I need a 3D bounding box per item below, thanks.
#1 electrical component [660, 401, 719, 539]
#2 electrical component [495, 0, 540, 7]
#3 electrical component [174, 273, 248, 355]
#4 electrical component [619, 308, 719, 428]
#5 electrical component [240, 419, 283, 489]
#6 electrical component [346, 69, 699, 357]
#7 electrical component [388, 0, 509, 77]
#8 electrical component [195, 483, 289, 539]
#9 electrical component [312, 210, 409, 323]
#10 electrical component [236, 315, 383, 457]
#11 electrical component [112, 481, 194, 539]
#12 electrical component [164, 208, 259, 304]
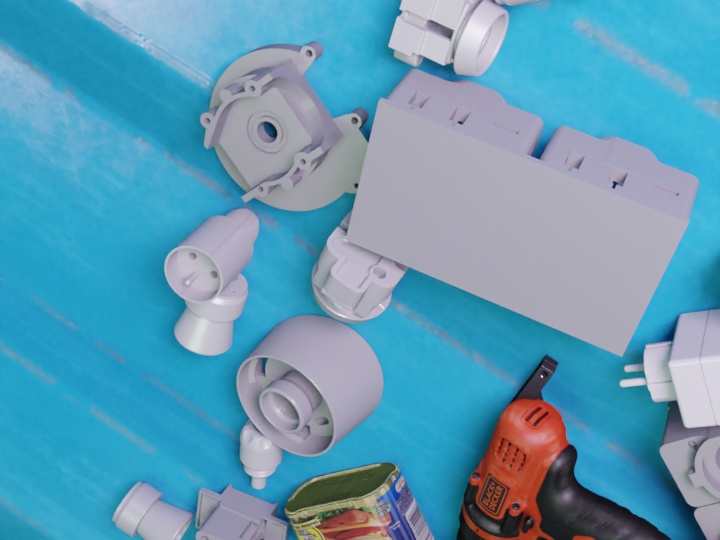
[{"bbox_3d":[0.267,0.149,0.688,0.089,0.061,0.150,-23,104,31],"label":"electrical component"},{"bbox_3d":[0.103,-0.175,0.606,0.055,0.045,0.045,-5,113,25],"label":"electrical component"},{"bbox_3d":[-0.110,0.029,0.799,0.045,0.045,0.055,27,122,8],"label":"electrical component"},{"bbox_3d":[0.201,0.062,0.670,0.077,0.065,0.047,-10,111,27],"label":"electrical component"},{"bbox_3d":[-0.078,0.147,0.851,0.035,0.035,0.061,17,123,15],"label":"electrical component"},{"bbox_3d":[0.096,-0.039,0.657,0.186,0.060,0.105,23,131,10],"label":"electrical component"},{"bbox_3d":[0.055,-0.146,0.641,0.055,0.048,0.066,29,123,17],"label":"electrical component"},{"bbox_3d":[-0.103,0.216,0.879,0.081,0.064,0.042,18,120,15],"label":"electrical component"},{"bbox_3d":[0.000,0.000,0.724,0.058,0.078,0.057,34,142,4],"label":"electrical component"},{"bbox_3d":[-0.040,0.087,0.801,0.099,0.064,0.099,20,130,26],"label":"electrical component"},{"bbox_3d":[-0.177,0.213,0.920,0.055,0.045,0.045,33,123,5],"label":"electrical component"},{"bbox_3d":[-0.098,-0.014,0.750,0.043,0.081,0.043,9,119,16],"label":"electrical component"}]
